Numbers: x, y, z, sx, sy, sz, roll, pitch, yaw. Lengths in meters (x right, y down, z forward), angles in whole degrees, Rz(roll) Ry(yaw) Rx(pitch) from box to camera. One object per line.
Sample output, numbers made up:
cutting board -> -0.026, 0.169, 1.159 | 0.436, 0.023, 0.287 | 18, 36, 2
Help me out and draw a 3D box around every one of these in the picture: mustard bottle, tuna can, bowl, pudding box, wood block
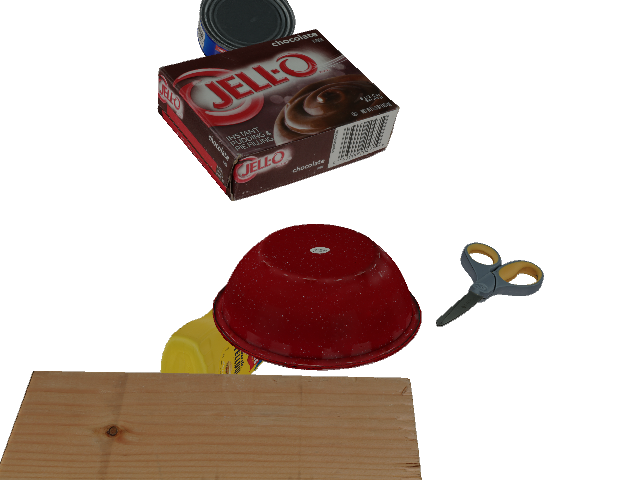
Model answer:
mustard bottle -> -0.089, 0.102, 1.104 | 0.058, 0.096, 0.191 | 13, 27, 24
tuna can -> -0.067, -0.190, 0.957 | 0.086, 0.086, 0.034 | 0, -30, -12
bowl -> -0.002, 0.031, 0.811 | 0.162, 0.055, 0.162 | 2, 27, -1
pudding box -> -0.026, -0.076, 0.623 | 0.113, 0.039, 0.090 | -19, 51, -30
wood block -> -0.054, 0.131, 0.568 | 0.206, 0.090, 0.091 | 2, 33, 0

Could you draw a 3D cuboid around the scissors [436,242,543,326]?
scissors -> 0.148, 0.040, 1.065 | 0.201, 0.016, 0.096 | -11, 38, -44
